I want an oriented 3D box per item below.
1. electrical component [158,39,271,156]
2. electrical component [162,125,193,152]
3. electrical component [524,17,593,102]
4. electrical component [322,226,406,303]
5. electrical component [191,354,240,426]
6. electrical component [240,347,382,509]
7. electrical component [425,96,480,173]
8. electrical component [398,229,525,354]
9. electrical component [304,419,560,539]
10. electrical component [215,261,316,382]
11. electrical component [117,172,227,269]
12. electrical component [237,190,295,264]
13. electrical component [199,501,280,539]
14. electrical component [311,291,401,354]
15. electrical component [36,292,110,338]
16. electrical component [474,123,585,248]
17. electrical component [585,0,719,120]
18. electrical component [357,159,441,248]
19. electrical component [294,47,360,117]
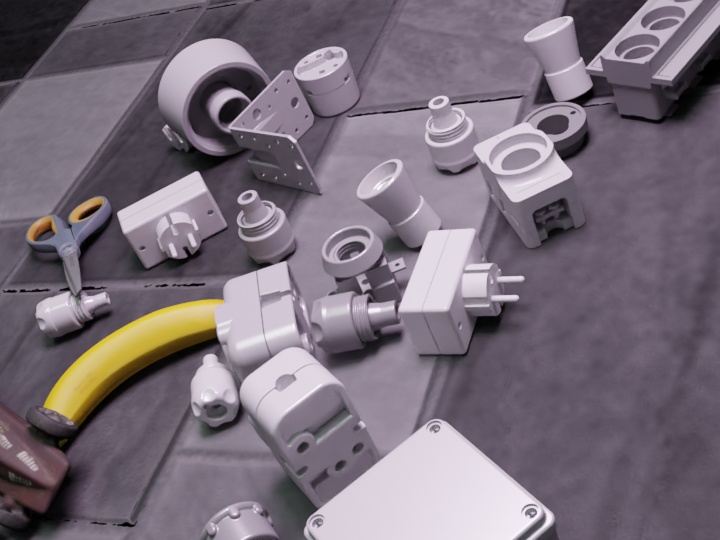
[{"bbox_3d":[-0.134,-0.163,1.045,0.108,0.108,0.060,-34,45,-11],"label":"electrical component"},{"bbox_3d":[-0.176,-0.149,1.105,0.040,0.040,0.046,15,59,40],"label":"electrical component"},{"bbox_3d":[0.173,-0.178,0.923,0.044,0.065,0.044,-24,20,9],"label":"electrical component"},{"bbox_3d":[0.000,0.000,0.820,0.066,0.055,0.048,-22,38,5],"label":"electrical component"},{"bbox_3d":[-0.109,0.085,0.798,0.035,0.035,0.061,-23,35,3],"label":"electrical component"},{"bbox_3d":[-0.034,0.099,0.690,0.054,0.095,0.059,-36,39,-14],"label":"electrical component"},{"bbox_3d":[0.075,-0.117,0.909,0.043,0.062,0.043,-15,39,13],"label":"electrical component"},{"bbox_3d":[0.079,0.014,0.766,0.076,0.047,0.083,-2,43,27],"label":"electrical component"},{"bbox_3d":[0.042,0.157,0.614,0.109,0.056,0.109,-36,39,-14],"label":"electrical component"},{"bbox_3d":[-0.071,0.045,0.806,0.059,0.053,0.095,-19,38,4],"label":"electrical component"},{"bbox_3d":[-0.164,-0.035,0.958,0.083,0.047,0.075,-28,38,-4],"label":"electrical component"},{"bbox_3d":[-0.083,-0.038,0.904,0.043,0.062,0.043,-15,39,13],"label":"electrical component"},{"bbox_3d":[-0.067,0.177,0.661,0.048,0.048,0.062,-33,45,-10],"label":"electrical component"},{"bbox_3d":[-0.002,0.037,0.789,0.062,0.043,0.043,-12,40,14],"label":"electrical component"},{"bbox_3d":[-0.247,0.035,0.933,0.061,0.035,0.035,-19,38,4],"label":"electrical component"},{"bbox_3d":[0.129,-0.070,0.830,0.050,0.055,0.089,-25,38,0],"label":"electrical component"},{"bbox_3d":[0.255,-0.183,0.887,0.079,0.063,0.121,19,55,42],"label":"electrical component"},{"bbox_3d":[0.034,-0.050,0.850,0.044,0.065,0.044,-32,27,19],"label":"electrical component"},{"bbox_3d":[-0.031,-0.184,1.057,0.055,0.047,0.055,-15,39,13],"label":"electrical component"}]
